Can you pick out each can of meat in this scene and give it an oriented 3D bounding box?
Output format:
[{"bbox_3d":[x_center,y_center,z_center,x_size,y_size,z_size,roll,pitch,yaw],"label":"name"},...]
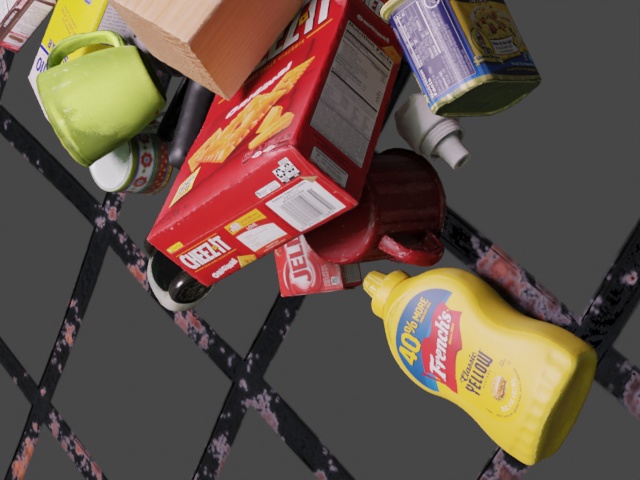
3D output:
[{"bbox_3d":[0.101,-0.134,0.744,0.058,0.101,0.084,-32,76,38],"label":"can of meat"}]

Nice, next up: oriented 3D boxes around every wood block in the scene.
[{"bbox_3d":[-0.053,-0.223,0.806,0.090,0.090,0.206,33,82,26],"label":"wood block"}]

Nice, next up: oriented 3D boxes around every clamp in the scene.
[{"bbox_3d":[-0.106,-0.148,0.956,0.120,0.039,0.171,27,95,64],"label":"clamp"}]

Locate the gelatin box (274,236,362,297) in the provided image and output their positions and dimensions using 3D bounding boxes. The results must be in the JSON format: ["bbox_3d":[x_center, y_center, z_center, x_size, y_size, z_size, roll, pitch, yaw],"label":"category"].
[{"bbox_3d":[-0.006,0.001,0.903,0.073,0.030,0.089,-9,88,42],"label":"gelatin box"}]

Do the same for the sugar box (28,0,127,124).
[{"bbox_3d":[-0.236,-0.206,1.069,0.176,0.048,0.093,-57,46,27],"label":"sugar box"}]

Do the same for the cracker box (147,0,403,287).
[{"bbox_3d":[-0.028,-0.087,0.802,0.164,0.072,0.213,-28,32,40],"label":"cracker box"}]

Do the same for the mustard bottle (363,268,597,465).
[{"bbox_3d":[0.105,0.075,0.792,0.192,0.058,0.096,34,121,35],"label":"mustard bottle"}]

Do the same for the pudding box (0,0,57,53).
[{"bbox_3d":[-0.315,-0.270,1.127,0.090,0.039,0.113,-37,48,39],"label":"pudding box"}]

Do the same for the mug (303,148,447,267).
[{"bbox_3d":[0.045,-0.017,0.820,0.117,0.081,0.093,44,122,30],"label":"mug"}]
